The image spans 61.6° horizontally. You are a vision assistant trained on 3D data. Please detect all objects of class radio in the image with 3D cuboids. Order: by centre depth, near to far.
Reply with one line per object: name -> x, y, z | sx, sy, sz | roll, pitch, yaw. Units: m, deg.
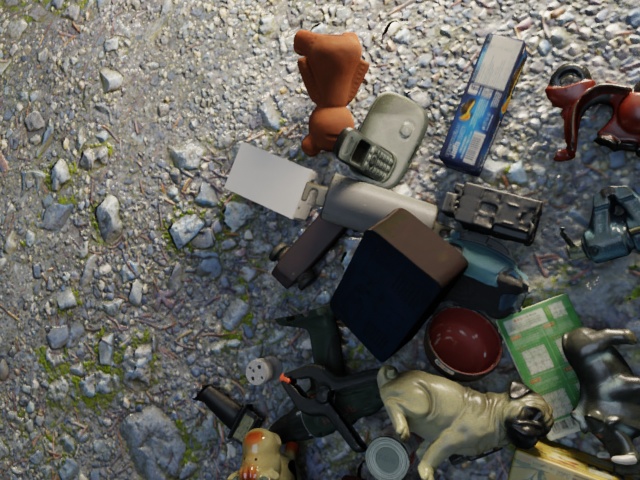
radio -> 0.103, 0.070, 0.781 | 0.131, 0.073, 0.229 | 44, 143, 18

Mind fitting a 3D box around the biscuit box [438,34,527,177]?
biscuit box -> 0.248, -0.200, 0.814 | 0.059, 0.062, 0.202 | 23, 96, 23

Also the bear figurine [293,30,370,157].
bear figurine -> 0.019, -0.244, 0.906 | 0.120, 0.132, 0.195 | -4, 117, -9

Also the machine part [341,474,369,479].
machine part -> 0.092, 0.449, 0.772 | 0.201, 0.087, 0.201 | 5, 122, 24

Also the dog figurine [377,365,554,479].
dog figurine -> 0.192, 0.215, 0.723 | 0.191, 0.121, 0.172 | -30, 94, 5

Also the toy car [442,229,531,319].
toy car -> 0.226, 0.038, 0.783 | 0.162, 0.109, 0.103 | 18, 52, 19

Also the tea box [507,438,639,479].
tea box -> 0.341, 0.325, 0.713 | 0.170, 0.098, 0.068 | 13, 92, 26

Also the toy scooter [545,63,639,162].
toy scooter -> 0.395, -0.162, 0.740 | 0.184, 0.075, 0.135 | 21, 94, 27

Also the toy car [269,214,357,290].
toy car -> -0.002, -0.003, 0.914 | 0.089, 0.053, 0.202 | 42, 99, 10

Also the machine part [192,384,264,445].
machine part -> -0.167, 0.311, 0.973 | 0.139, 0.039, 0.084 | 28, 106, 21

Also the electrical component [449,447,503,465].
electrical component -> 0.236, 0.301, 0.778 | 0.094, 0.063, 0.021 | -30, 62, 18

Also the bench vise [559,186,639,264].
bench vise -> 0.443, 0.036, 0.679 | 0.224, 0.128, 0.240 | -17, 72, 20

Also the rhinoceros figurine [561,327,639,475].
rhinoceros figurine -> 0.381, 0.205, 0.701 | 0.112, 0.073, 0.190 | -16, 77, 0

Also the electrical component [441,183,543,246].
electrical component -> 0.246, -0.037, 0.774 | 0.134, 0.115, 0.058 | 18, 89, 24

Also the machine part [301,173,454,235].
machine part -> 0.091, -0.043, 0.836 | 0.243, 0.079, 0.079 | 19, 94, 4

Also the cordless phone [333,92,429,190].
cordless phone -> 0.082, -0.164, 0.818 | 0.089, 0.184, 0.146 | 31, 99, 27

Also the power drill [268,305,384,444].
power drill -> -0.012, 0.218, 0.888 | 0.232, 0.086, 0.207 | -20, 74, 22

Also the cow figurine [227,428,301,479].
cow figurine -> -0.077, 0.378, 0.842 | 0.086, 0.127, 0.194 | -8, 111, 18
